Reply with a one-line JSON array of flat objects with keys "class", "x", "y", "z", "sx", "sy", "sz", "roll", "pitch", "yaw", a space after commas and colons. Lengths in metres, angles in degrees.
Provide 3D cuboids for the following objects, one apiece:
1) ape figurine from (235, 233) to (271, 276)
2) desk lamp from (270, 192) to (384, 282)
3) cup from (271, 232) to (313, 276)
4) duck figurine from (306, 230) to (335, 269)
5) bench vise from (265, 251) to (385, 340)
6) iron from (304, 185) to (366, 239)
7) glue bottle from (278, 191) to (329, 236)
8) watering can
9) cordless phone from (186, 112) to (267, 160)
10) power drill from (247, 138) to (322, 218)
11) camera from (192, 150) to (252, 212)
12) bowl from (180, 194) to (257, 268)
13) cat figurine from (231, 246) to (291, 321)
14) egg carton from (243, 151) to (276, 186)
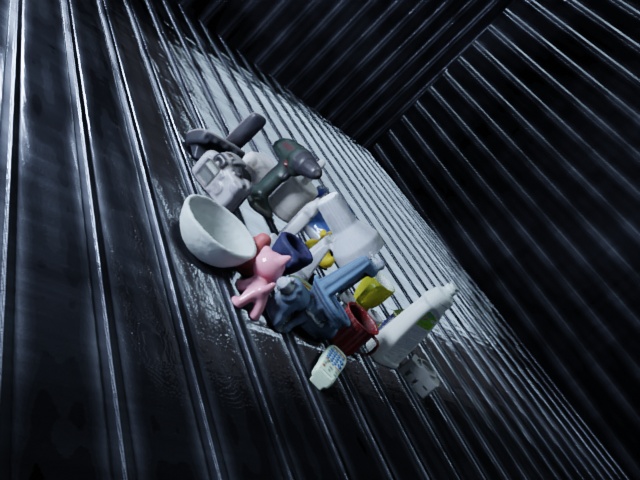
[{"class": "ape figurine", "x": -0.132, "y": 0.023, "z": 1.162, "sx": 0.078, "sy": 0.092, "sz": 0.076, "roll": 39, "pitch": 17, "yaw": -19}, {"class": "desk lamp", "x": 0.012, "y": 0.005, "z": 1.338, "sx": 0.203, "sy": 0.213, "sz": 0.118, "roll": 42, "pitch": 16, "yaw": -11}, {"class": "cup", "x": -0.076, "y": 0.049, "z": 1.229, "sx": 0.092, "sy": 0.095, "sz": 0.117, "roll": 40, "pitch": 17, "yaw": -16}, {"class": "duck figurine", "x": 0.017, "y": 0.018, "z": 1.544, "sx": 0.078, "sy": 0.086, "sz": 0.104, "roll": 24, "pitch": 26, "yaw": -50}, {"class": "bench vise", "x": 0.018, "y": 0.105, "z": 1.097, "sx": 0.121, "sy": 0.219, "sz": 0.208, "roll": 52, "pitch": 18, "yaw": 24}, {"class": "iron", "x": 0.019, "y": -0.077, "z": 1.681, "sx": 0.258, "sy": 0.141, "sz": 0.119, "roll": 50, "pitch": 17, "yaw": 17}, {"class": "glue bottle", "x": -0.037, "y": -0.060, "z": 1.447, "sx": 0.037, "sy": 0.173, "sz": 0.078, "roll": 42, "pitch": 16, "yaw": -8}, {"class": "watering can", "x": -0.046, "y": -0.144, "z": 1.593, "sx": 0.173, "sy": 0.194, "sz": 0.101, "roll": 38, "pitch": 17, "yaw": -22}, {"class": "cordless phone", "x": -0.237, "y": -0.272, "z": 1.462, "sx": 0.148, "sy": 0.185, "sz": 0.094, "roll": 26, "pitch": 25, "yaw": -48}, {"class": "power drill", "x": -0.097, "y": -0.163, "z": 1.492, "sx": 0.076, "sy": 0.208, "sz": 0.229, "roll": 31, "pitch": 21, "yaw": -39}, {"class": "camera", "x": -0.208, "y": -0.147, "z": 1.375, "sx": 0.143, "sy": 0.100, "sz": 0.137, "roll": 50, "pitch": 17, "yaw": 18}, {"class": "bowl", "x": -0.204, "y": -0.003, "z": 1.082, "sx": 0.168, "sy": 0.074, "sz": 0.167, "roll": 40, "pitch": 17, "yaw": -14}, {"class": "cat figurine", "x": -0.102, "y": 0.070, "z": 1.074, "sx": 0.067, "sy": 0.117, "sz": 0.127, "roll": 38, "pitch": 17, "yaw": -20}, {"class": "egg carton", "x": -0.169, "y": -0.200, "z": 1.654, "sx": 0.107, "sy": 0.069, "sz": 0.151, "roll": 48, "pitch": 16, "yaw": 10}]
